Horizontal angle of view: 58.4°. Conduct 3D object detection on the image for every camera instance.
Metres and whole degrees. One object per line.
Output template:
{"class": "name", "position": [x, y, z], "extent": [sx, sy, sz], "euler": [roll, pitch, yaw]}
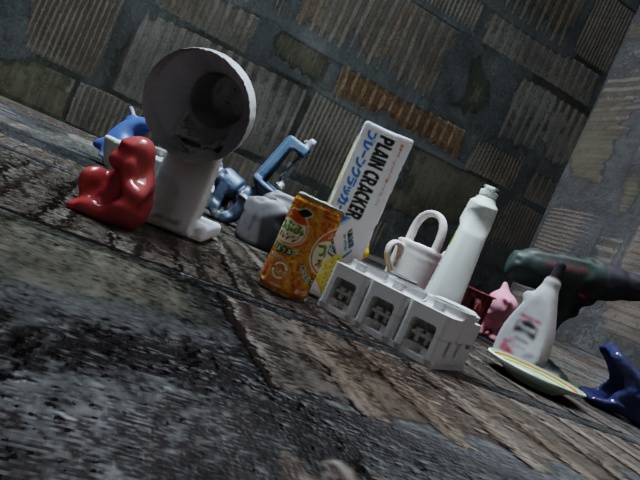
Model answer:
{"class": "camera", "position": [-0.053, -0.023, 0.989], "extent": [0.136, 0.101, 0.143], "euler": [24, 2, 15]}

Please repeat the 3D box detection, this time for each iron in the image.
{"class": "iron", "position": [-0.349, -0.187, 1.226], "extent": [0.257, 0.141, 0.119], "euler": [25, 3, 19]}

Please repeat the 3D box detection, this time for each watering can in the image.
{"class": "watering can", "position": [0.207, 0.032, 1.192], "extent": [0.100, 0.194, 0.173], "euler": [25, 3, 33]}

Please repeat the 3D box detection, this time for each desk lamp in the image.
{"class": "desk lamp", "position": [-0.148, -0.113, 0.692], "extent": [0.118, 0.213, 0.203], "euler": [24, 2, -3]}

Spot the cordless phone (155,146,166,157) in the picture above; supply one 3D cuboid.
{"class": "cordless phone", "position": [-0.263, -0.165, 1.063], "extent": [0.148, 0.185, 0.093], "euler": [22, 3, -35]}

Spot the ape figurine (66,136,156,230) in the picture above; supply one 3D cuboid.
{"class": "ape figurine", "position": [-0.192, -0.060, 0.563], "extent": [0.076, 0.092, 0.077], "euler": [21, 3, -45]}

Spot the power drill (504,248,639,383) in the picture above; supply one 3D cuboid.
{"class": "power drill", "position": [0.391, 0.118, 0.918], "extent": [0.229, 0.208, 0.076], "euler": [24, 2, 4]}

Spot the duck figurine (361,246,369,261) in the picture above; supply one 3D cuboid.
{"class": "duck figurine", "position": [0.070, 0.033, 1.146], "extent": [0.077, 0.086, 0.105], "euler": [24, 2, 11]}

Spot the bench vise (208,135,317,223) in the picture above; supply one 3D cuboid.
{"class": "bench vise", "position": [-0.109, -0.118, 1.109], "extent": [0.208, 0.220, 0.121], "euler": [23, 2, -14]}

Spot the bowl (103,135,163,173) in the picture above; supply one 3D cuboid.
{"class": "bowl", "position": [-0.245, -0.086, 0.838], "extent": [0.167, 0.075, 0.167], "euler": [24, 2, -1]}

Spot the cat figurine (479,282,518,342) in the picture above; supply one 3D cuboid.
{"class": "cat figurine", "position": [0.359, 0.143, 1.142], "extent": [0.067, 0.118, 0.128], "euler": [25, 3, 30]}

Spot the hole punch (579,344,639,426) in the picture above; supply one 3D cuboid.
{"class": "hole punch", "position": [0.445, 0.210, 0.834], "extent": [0.101, 0.091, 0.109], "euler": [24, 2, 15]}

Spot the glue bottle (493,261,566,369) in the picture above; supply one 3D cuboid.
{"class": "glue bottle", "position": [0.325, 0.111, 0.857], "extent": [0.077, 0.173, 0.037], "euler": [26, 3, 38]}

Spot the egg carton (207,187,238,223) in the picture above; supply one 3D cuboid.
{"class": "egg carton", "position": [-0.182, -0.077, 1.294], "extent": [0.149, 0.069, 0.108], "euler": [25, 3, 32]}
